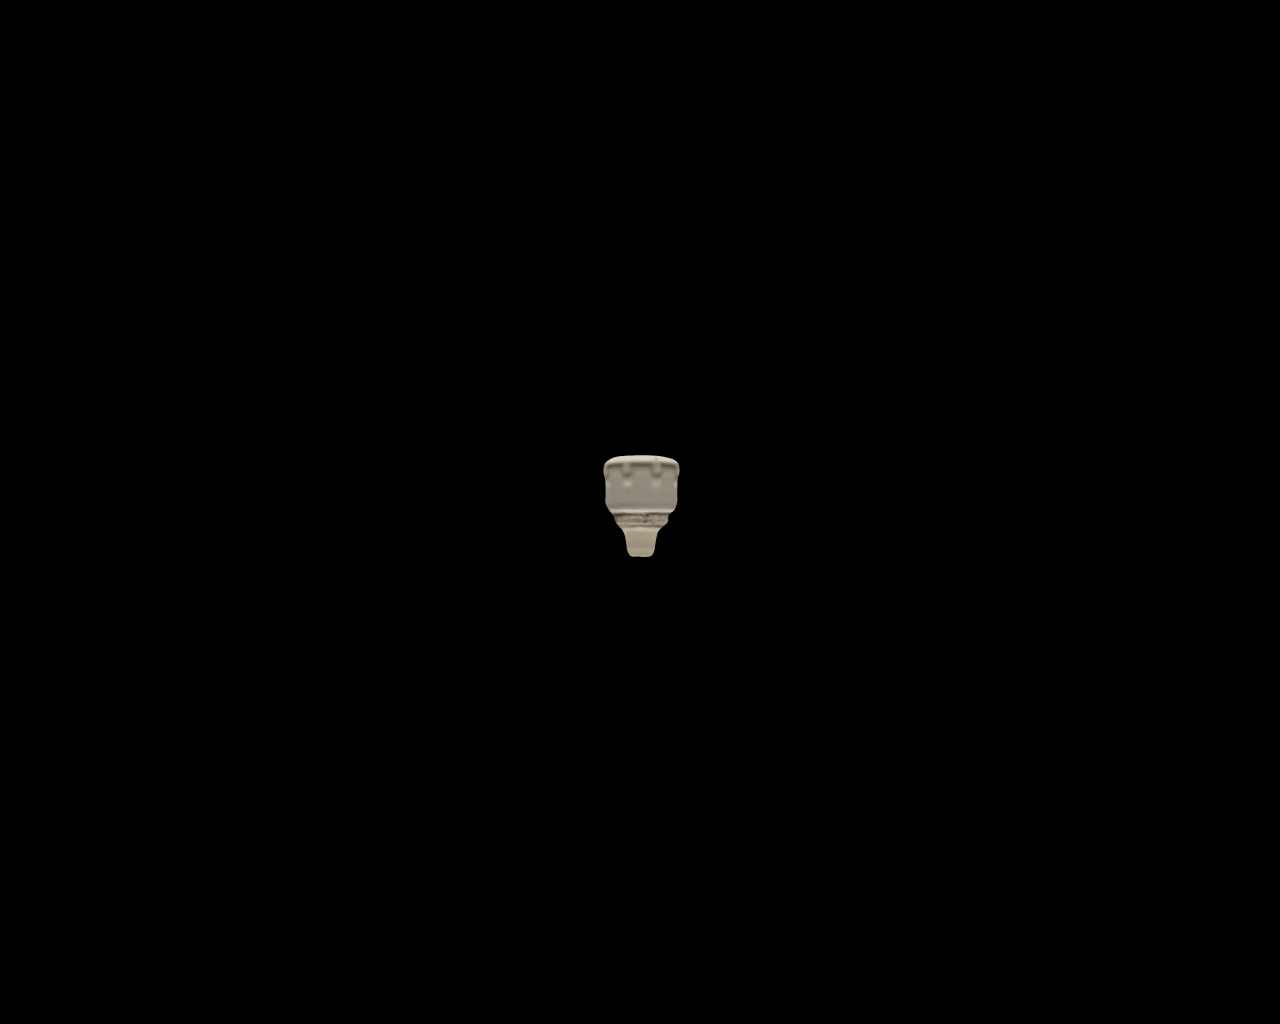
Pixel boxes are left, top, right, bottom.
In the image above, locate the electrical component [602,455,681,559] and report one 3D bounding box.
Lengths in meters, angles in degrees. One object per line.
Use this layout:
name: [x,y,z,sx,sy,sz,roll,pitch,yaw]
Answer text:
electrical component: [0.001,-0.003,0.650,0.048,0.062,0.048,0,-4,0]
